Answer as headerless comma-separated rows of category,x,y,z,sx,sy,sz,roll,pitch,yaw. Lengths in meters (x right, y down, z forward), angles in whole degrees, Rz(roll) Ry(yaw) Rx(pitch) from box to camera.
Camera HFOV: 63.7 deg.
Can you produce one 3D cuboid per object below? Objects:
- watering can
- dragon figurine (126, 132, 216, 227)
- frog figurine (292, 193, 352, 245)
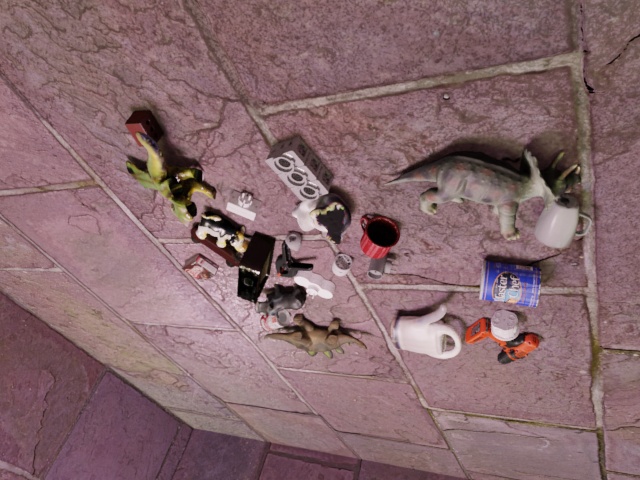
watering can,0.326,0.281,1.622,0.224,0.106,0.340,2,142,24
dragon figurine,-0.441,-0.165,1.405,0.243,0.124,0.402,10,149,30
frog figurine,0.004,-0.068,1.350,0.136,0.123,0.161,28,-179,-26
